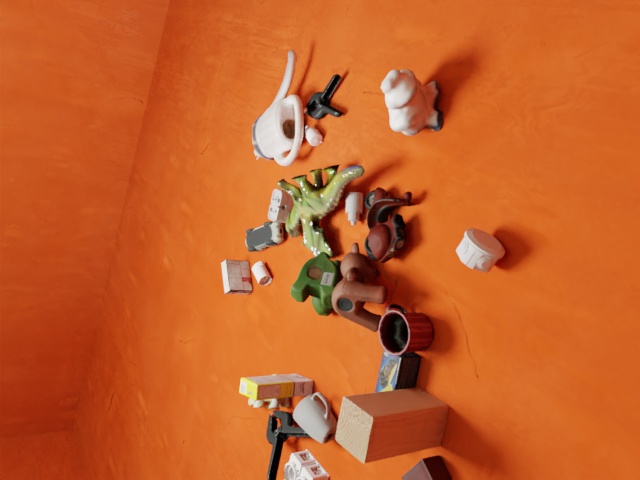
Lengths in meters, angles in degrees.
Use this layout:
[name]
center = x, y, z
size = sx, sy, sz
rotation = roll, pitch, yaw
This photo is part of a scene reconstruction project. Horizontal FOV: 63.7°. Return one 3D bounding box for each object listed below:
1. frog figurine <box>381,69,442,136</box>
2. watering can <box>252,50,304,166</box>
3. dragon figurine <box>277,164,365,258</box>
[frog figurine]
center = 0.181, -0.303, 1.123
size = 0.123, 0.159, 0.137
rotation = 19, 100, 54
[watering can]
center = -0.119, -0.386, 1.582
size = 0.222, 0.104, 0.351
rotation = -18, 70, 51
[dragon figurine]
center = 0.004, -0.069, 1.368
size = 0.410, 0.123, 0.241
rotation = 5, 108, 59
